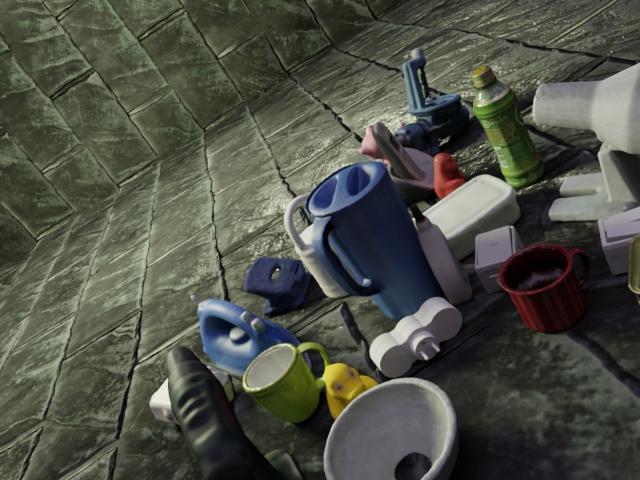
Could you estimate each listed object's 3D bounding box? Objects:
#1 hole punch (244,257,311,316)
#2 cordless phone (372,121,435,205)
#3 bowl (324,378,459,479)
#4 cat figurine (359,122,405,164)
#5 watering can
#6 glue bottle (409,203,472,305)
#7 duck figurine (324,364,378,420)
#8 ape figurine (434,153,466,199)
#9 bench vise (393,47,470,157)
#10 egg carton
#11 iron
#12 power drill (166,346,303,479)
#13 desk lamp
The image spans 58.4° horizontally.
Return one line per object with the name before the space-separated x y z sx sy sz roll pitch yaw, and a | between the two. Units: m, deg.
hole punch | -0.081 0.079 1.123 0.101 0.091 0.109 -20 29 27
cordless phone | 0.167 -0.178 1.168 0.094 0.185 0.147 -22 28 22
bowl | 0.092 0.246 0.658 0.167 0.075 0.167 -26 27 15
cat figurine | 0.154 -0.224 1.339 0.128 0.118 0.067 -32 26 4
watering can | 0.011 0.002 1.030 0.172 0.194 0.101 -14 32 35
glue bottle | 0.174 0.013 0.849 0.037 0.173 0.078 -25 28 18
duck figurine | 0.036 0.203 0.782 0.078 0.086 0.104 -44 28 -19
ape figurine | 0.247 -0.125 1.094 0.076 0.092 0.078 -15 32 34
bench vise | 0.228 -0.294 1.257 0.121 0.220 0.208 -4 39 45
egg carton | -0.221 0.270 0.982 0.149 0.069 0.107 -9 36 41
iron | -0.127 0.157 0.985 0.257 0.142 0.119 2 43 50
power drill | -0.113 0.253 0.727 0.076 0.209 0.229 -38 26 -9
desk lamp | 0.398 -0.135 0.798 0.202 0.214 0.118 -3 40 47
